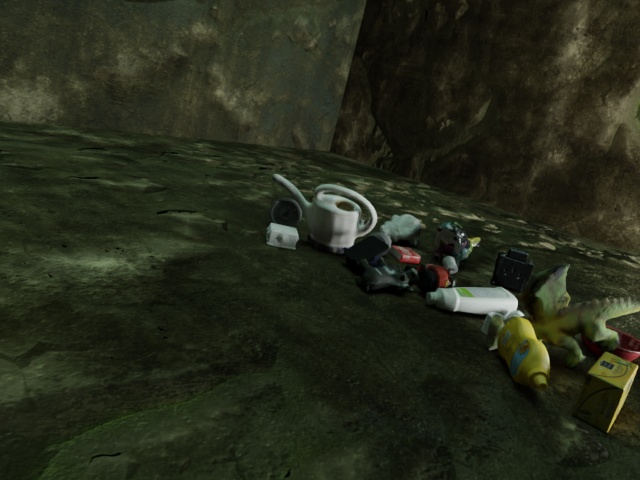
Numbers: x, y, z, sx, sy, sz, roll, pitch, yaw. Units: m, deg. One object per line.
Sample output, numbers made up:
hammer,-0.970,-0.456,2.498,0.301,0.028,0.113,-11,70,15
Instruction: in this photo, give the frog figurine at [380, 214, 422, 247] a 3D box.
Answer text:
frog figurine,0.295,-0.046,1.925,0.158,0.120,0.140,19,30,-28

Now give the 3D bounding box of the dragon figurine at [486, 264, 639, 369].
dragon figurine,0.564,0.152,1.162,0.239,0.408,0.125,50,14,-29

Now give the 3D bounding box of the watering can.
watering can,0.005,-0.081,1.613,0.348,0.219,0.106,18,32,12
